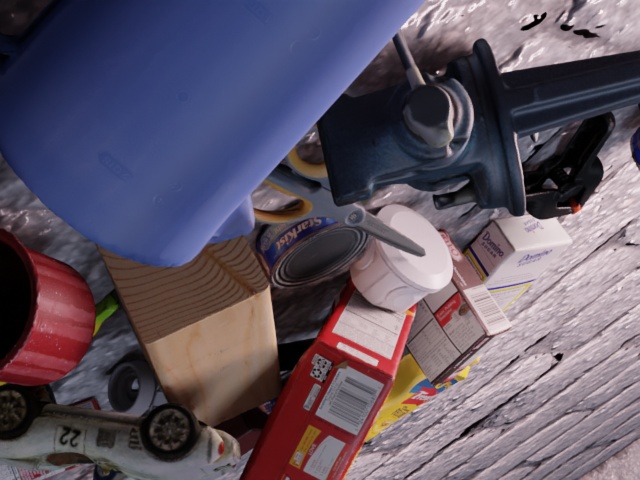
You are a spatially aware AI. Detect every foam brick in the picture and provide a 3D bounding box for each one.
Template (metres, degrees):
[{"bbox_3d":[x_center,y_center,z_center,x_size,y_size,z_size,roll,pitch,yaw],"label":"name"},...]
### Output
[{"bbox_3d":[-0.087,0.156,0.980,0.051,0.078,0.053,-37,155,13],"label":"foam brick"}]

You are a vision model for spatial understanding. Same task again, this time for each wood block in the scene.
[{"bbox_3d":[-0.088,0.059,0.773,0.090,0.091,0.206,-24,155,-11],"label":"wood block"}]

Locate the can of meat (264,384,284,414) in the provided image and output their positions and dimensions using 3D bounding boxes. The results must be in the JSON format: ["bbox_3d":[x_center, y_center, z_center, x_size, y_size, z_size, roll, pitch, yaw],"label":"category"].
[{"bbox_3d":[-0.027,0.186,1.130,0.084,0.057,0.102,-24,155,-9],"label":"can of meat"}]

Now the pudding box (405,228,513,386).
[{"bbox_3d":[0.106,0.061,0.961,0.039,0.113,0.090,-9,150,-43],"label":"pudding box"}]

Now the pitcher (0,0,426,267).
[{"bbox_3d":[-0.037,-0.116,0.465,0.243,0.145,0.149,-43,165,21],"label":"pitcher"}]

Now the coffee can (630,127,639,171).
[{"bbox_3d":[0.355,-0.103,0.925,0.102,0.103,0.140,-8,148,-39],"label":"coffee can"}]

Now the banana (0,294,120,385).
[{"bbox_3d":[-0.231,0.078,0.718,0.197,0.037,0.070,-20,155,-16],"label":"banana"}]

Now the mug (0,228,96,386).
[{"bbox_3d":[-0.199,0.048,0.643,0.117,0.093,0.081,-18,163,13],"label":"mug"}]

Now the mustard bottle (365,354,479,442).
[{"bbox_3d":[0.109,0.160,1.224,0.192,0.058,0.096,-34,153,9],"label":"mustard bottle"}]

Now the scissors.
[{"bbox_3d":[0.025,-0.036,0.751,0.201,0.016,0.096,9,124,-38],"label":"scissors"}]

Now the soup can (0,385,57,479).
[{"bbox_3d":[-0.247,0.160,0.824,0.102,0.068,0.068,-20,154,-18],"label":"soup can"}]

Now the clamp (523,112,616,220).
[{"bbox_3d":[0.218,-0.061,0.937,0.120,0.039,0.171,-32,162,19],"label":"clamp"}]

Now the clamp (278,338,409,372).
[{"bbox_3d":[0.028,0.105,1.028,0.210,0.036,0.164,-39,140,-7],"label":"clamp"}]

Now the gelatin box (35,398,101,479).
[{"bbox_3d":[-0.231,0.176,0.919,0.089,0.030,0.073,-18,152,-24],"label":"gelatin box"}]

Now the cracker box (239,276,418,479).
[{"bbox_3d":[0.008,0.129,0.871,0.164,0.072,0.213,-64,177,16],"label":"cracker box"}]

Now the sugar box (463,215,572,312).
[{"bbox_3d":[0.164,0.044,1.076,0.093,0.048,0.176,-7,144,-41],"label":"sugar box"}]

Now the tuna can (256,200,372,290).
[{"bbox_3d":[-0.005,0.001,0.819,0.086,0.034,0.086,-24,155,-12],"label":"tuna can"}]
